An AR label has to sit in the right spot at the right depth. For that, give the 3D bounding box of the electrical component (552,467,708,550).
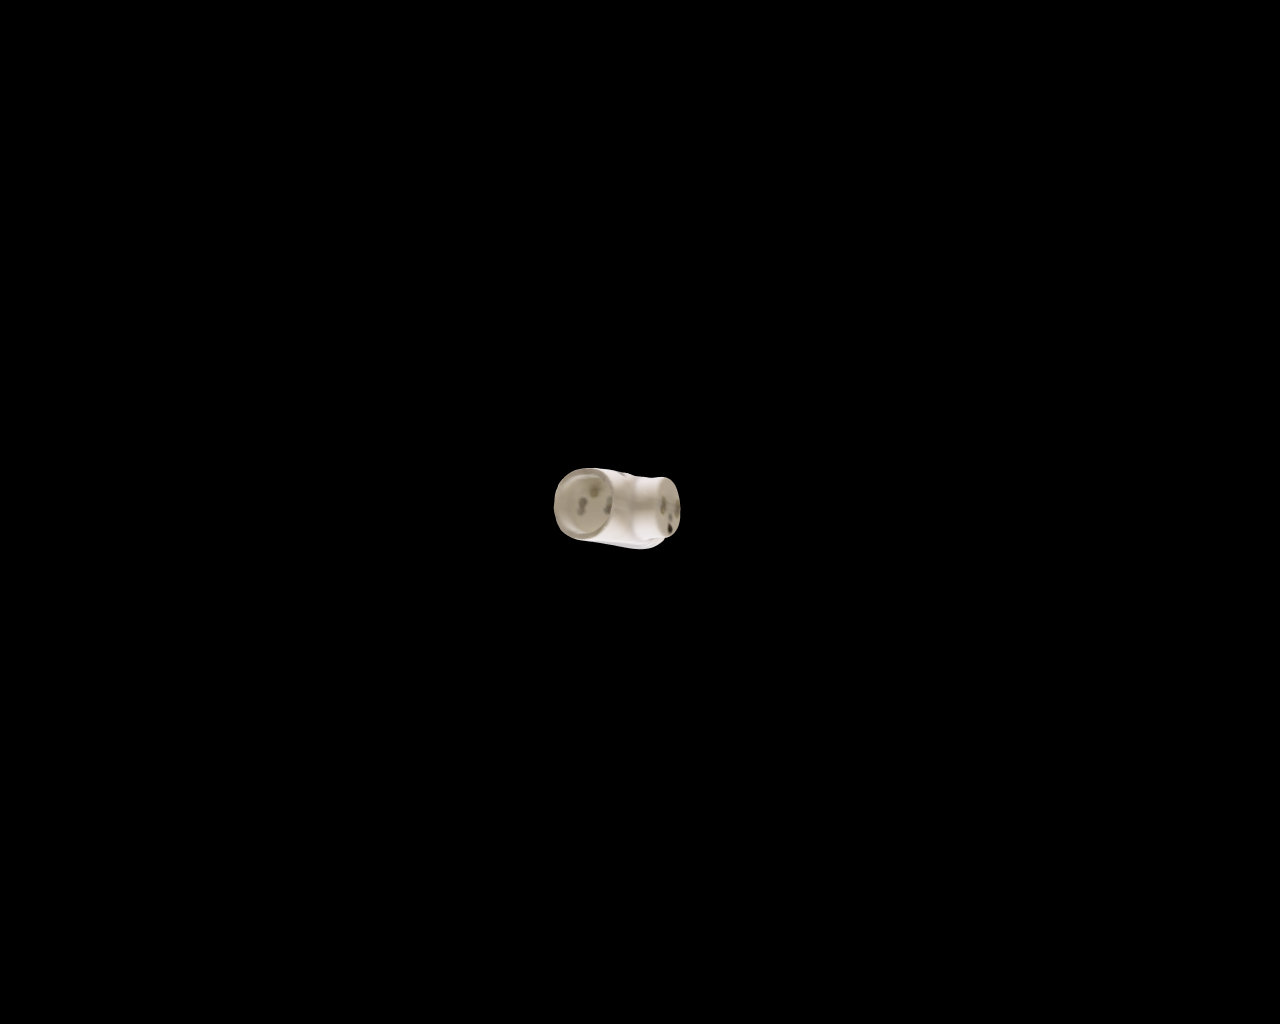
[{"bbox_3d":[0.001,-0.003,0.650,0.079,0.044,0.077,-4,-8,28],"label":"electrical component"}]
